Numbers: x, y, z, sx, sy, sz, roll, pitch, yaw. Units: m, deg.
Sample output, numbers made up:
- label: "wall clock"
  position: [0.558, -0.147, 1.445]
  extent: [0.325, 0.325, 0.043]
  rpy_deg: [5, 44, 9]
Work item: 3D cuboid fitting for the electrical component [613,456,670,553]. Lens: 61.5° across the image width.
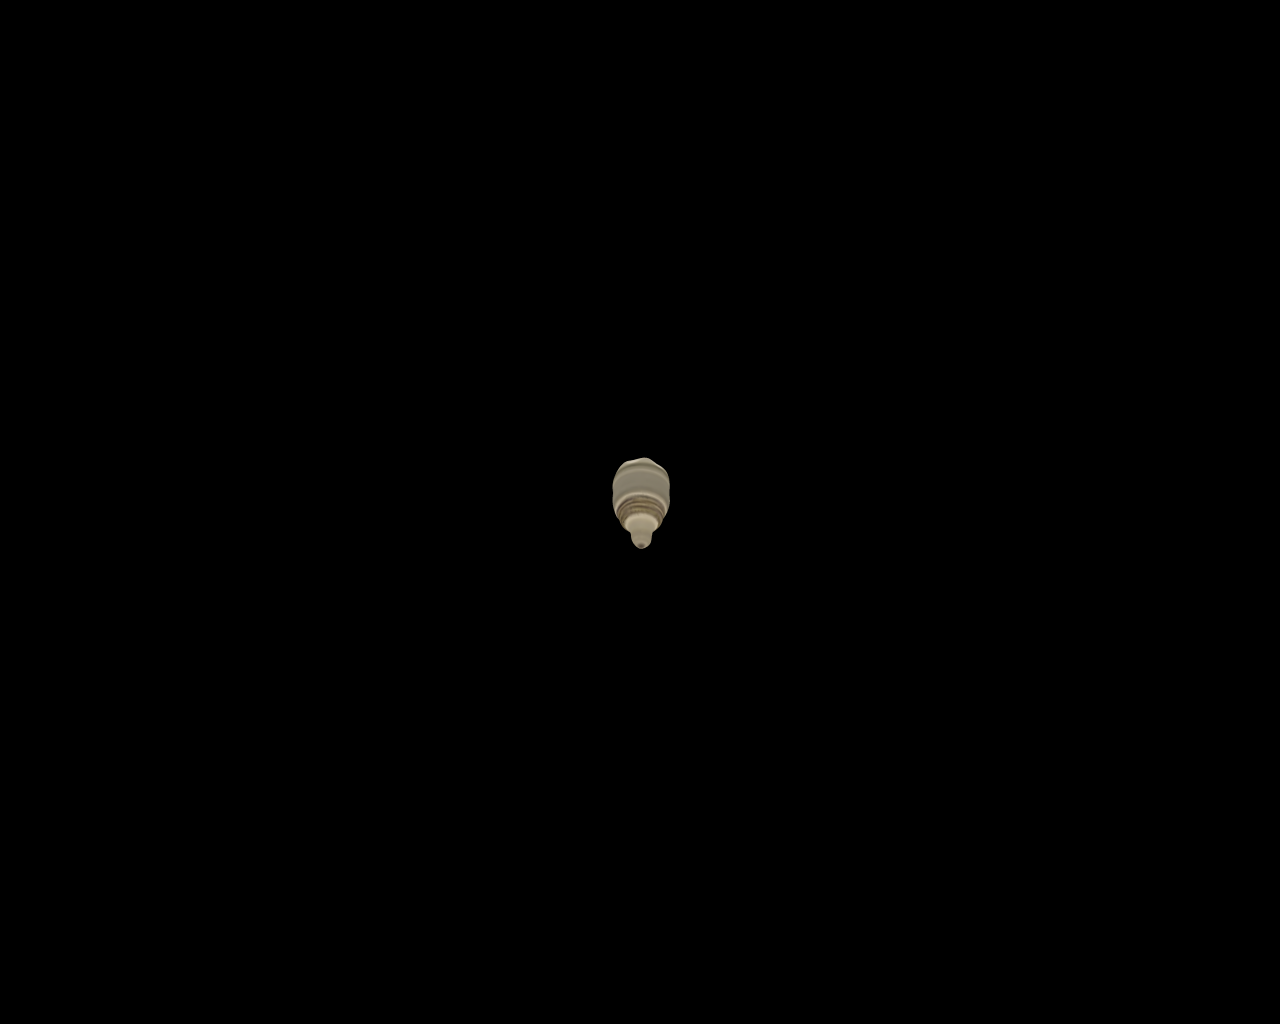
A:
- label: "electrical component"
  position: [0.001, -0.003, 0.650]
  extent: [0.035, 0.061, 0.035]
  rpy_deg: [0, -41, 0]
